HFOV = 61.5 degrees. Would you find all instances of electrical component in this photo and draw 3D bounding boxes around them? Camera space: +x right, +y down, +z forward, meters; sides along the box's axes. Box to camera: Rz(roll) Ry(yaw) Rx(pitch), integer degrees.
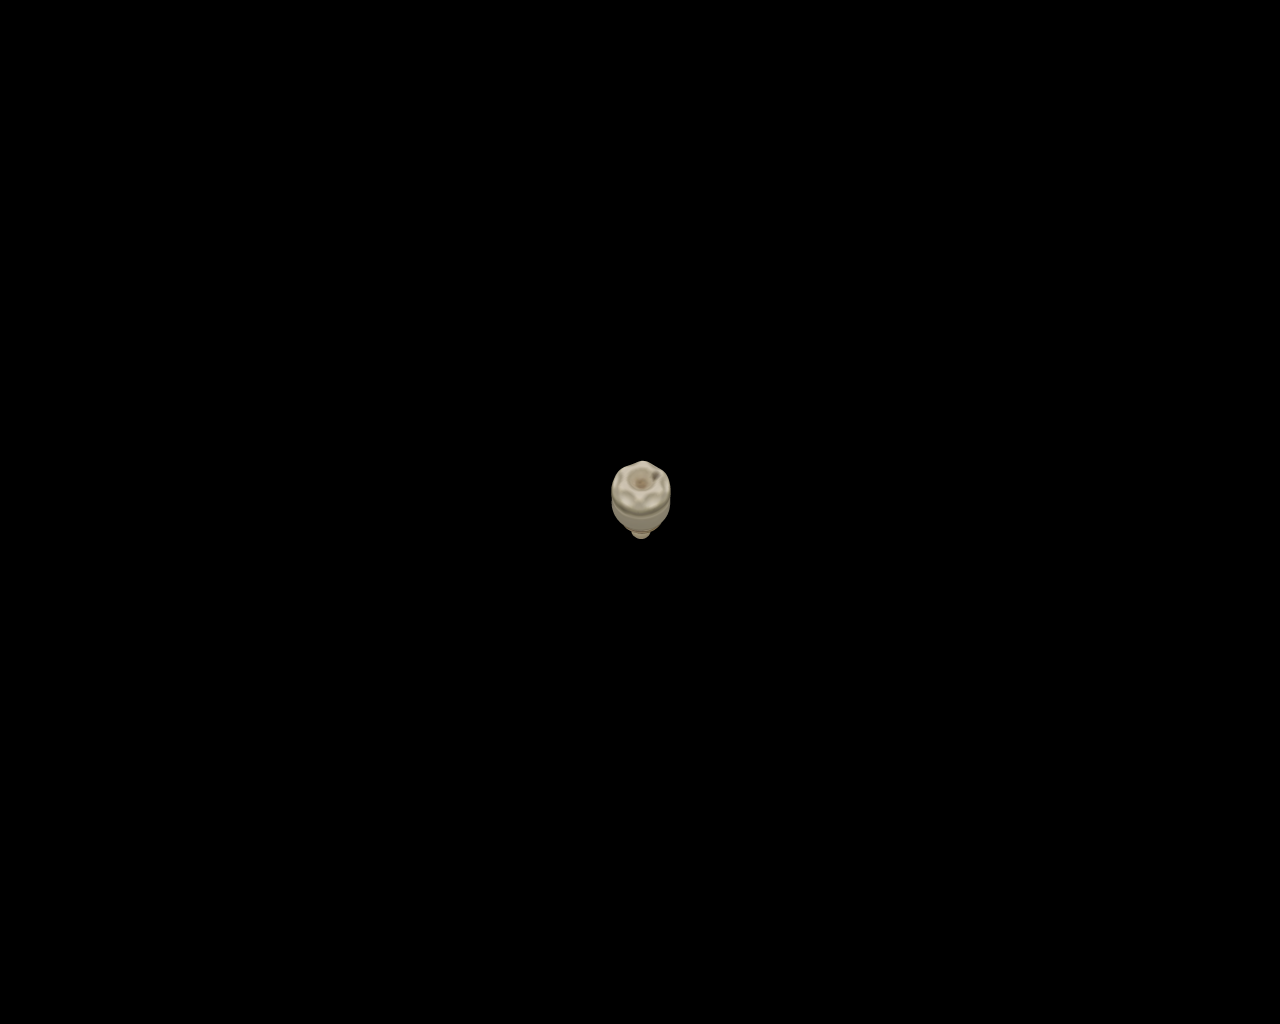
[{"bbox_3d":[0.001,-0.003,0.650,0.035,0.035,0.061,0,-34,0],"label":"electrical component"}]
